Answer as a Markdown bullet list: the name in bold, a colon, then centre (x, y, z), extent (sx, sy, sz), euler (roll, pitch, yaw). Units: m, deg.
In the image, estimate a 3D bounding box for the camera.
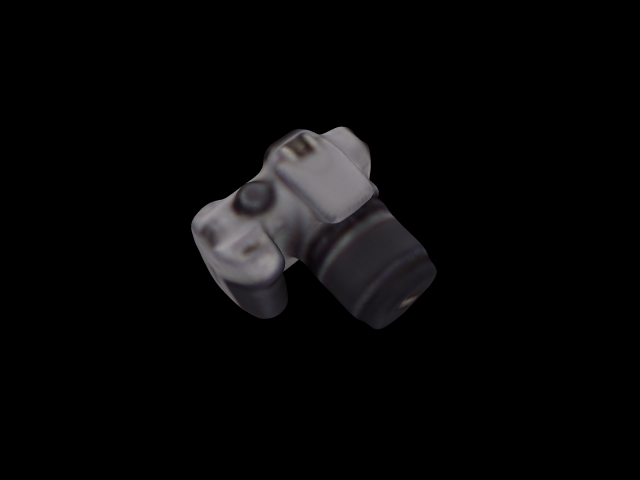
- **camera**: centre (0.004, 0.001, 0.400), extent (0.143, 0.101, 0.136), euler (-38, 70, -16)
